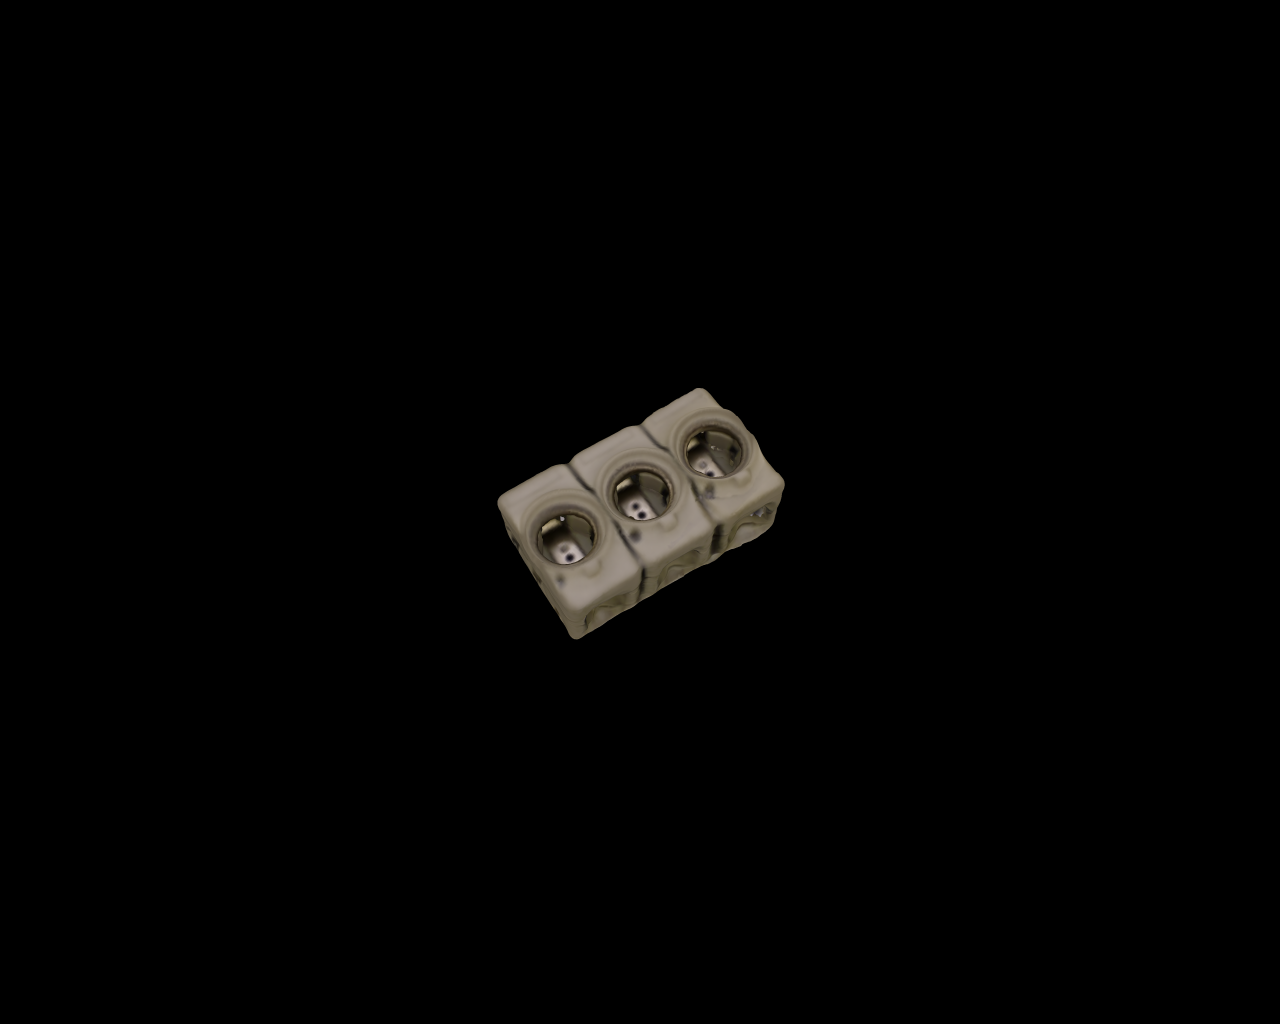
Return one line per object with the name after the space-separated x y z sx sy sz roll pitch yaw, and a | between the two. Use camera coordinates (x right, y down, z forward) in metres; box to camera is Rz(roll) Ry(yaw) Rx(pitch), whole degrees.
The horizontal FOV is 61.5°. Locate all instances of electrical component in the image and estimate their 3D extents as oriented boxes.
0.001 -0.003 0.650 0.150 0.089 0.061 -30 -23 -14 | electrical component
